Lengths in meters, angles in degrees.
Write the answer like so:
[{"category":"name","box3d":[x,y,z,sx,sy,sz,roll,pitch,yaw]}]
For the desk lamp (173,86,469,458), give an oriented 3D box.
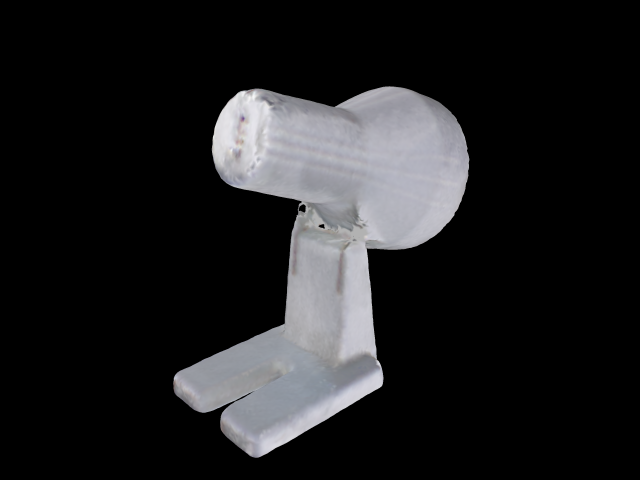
[{"category":"desk lamp","box3d":[0.004,0.001,0.400,0.117,0.214,0.204,18,26,41]}]
